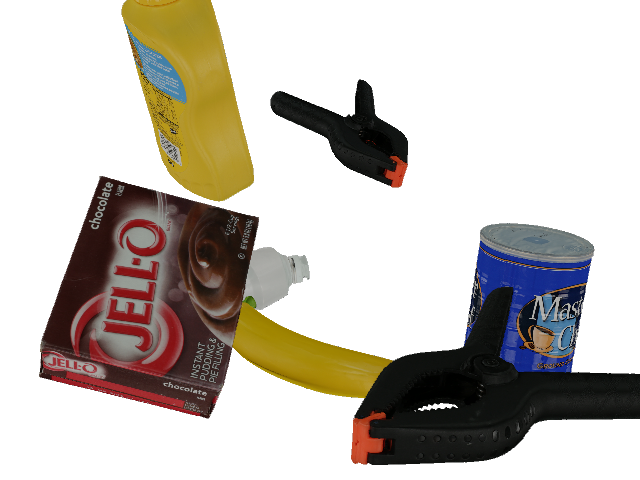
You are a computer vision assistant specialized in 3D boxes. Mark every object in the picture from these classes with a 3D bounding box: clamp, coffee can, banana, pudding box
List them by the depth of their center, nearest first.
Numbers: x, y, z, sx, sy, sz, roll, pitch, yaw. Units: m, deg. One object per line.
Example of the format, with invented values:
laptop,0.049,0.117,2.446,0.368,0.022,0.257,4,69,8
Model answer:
pudding box,-0.087,0.028,0.554,0.090,0.113,0.039,15,-40,-7
clamp,0.098,0.084,0.646,0.209,0.036,0.165,-12,26,-28
banana,-0.016,0.082,0.825,0.069,0.037,0.198,-29,37,-36
coffee can,0.189,0.065,0.984,0.103,0.140,0.103,6,16,-2
clamp,0.025,-0.112,1.083,0.120,0.039,0.172,-12,40,-19

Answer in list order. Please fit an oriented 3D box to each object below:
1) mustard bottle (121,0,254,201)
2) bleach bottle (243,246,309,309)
mustard bottle,-0.099,-0.123,0.755,0.058,0.191,0.096,-30,48,-19
bleach bottle,-0.138,0.046,1.161,0.250,0.068,0.102,-10,37,-11
